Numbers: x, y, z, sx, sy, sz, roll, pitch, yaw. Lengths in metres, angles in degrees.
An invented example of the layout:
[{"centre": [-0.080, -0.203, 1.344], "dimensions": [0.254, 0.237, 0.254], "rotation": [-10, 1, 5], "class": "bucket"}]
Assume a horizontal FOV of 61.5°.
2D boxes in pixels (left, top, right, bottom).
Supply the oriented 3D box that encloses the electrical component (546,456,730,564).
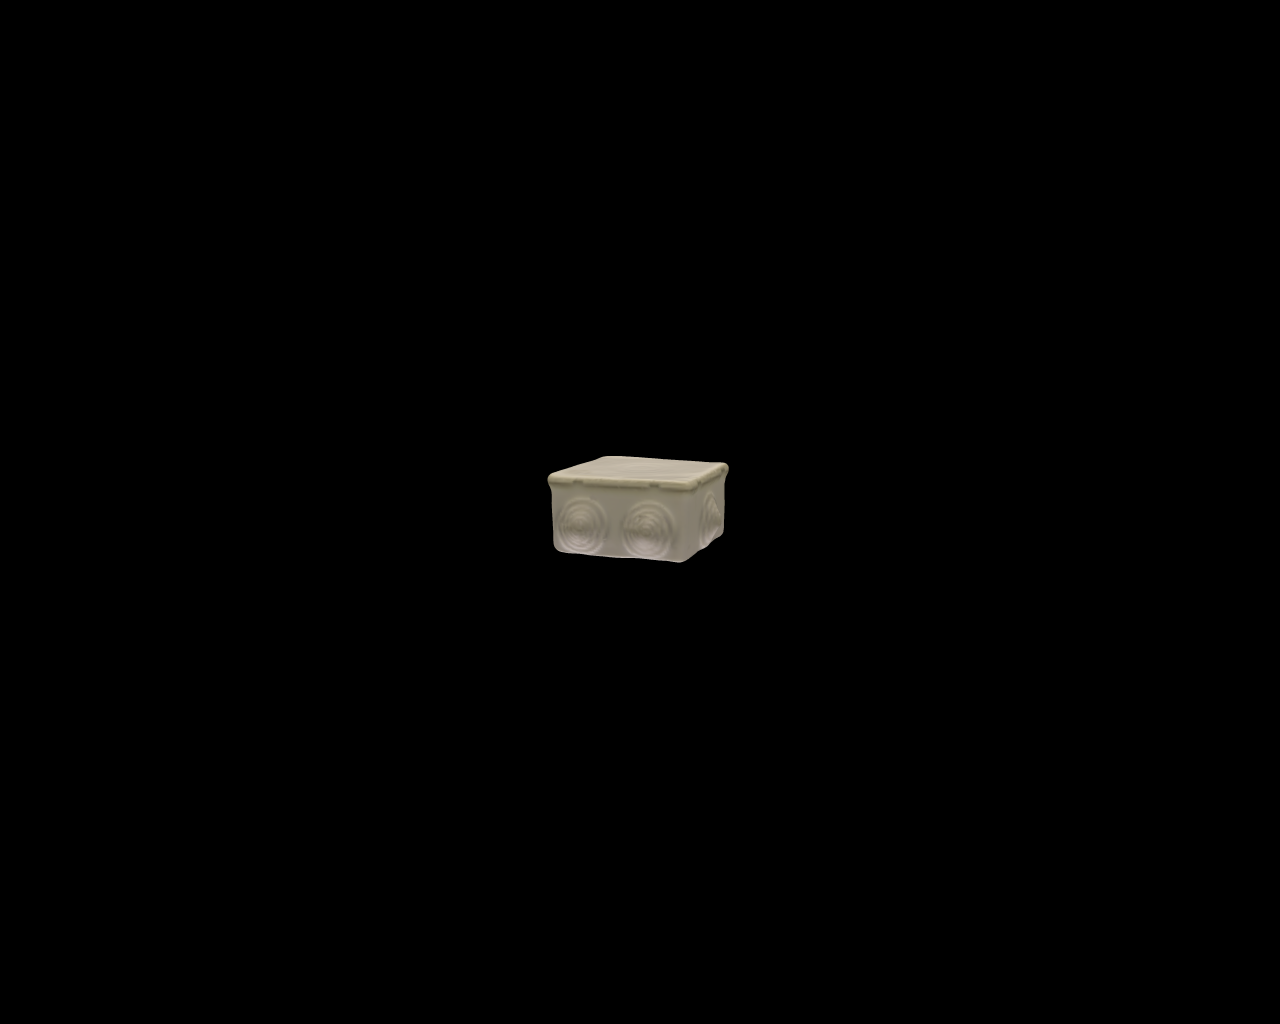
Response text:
[{"centre": [0.001, -0.003, 0.650], "dimensions": [0.100, 0.048, 0.100], "rotation": [4, 12, 20], "class": "electrical component"}]
